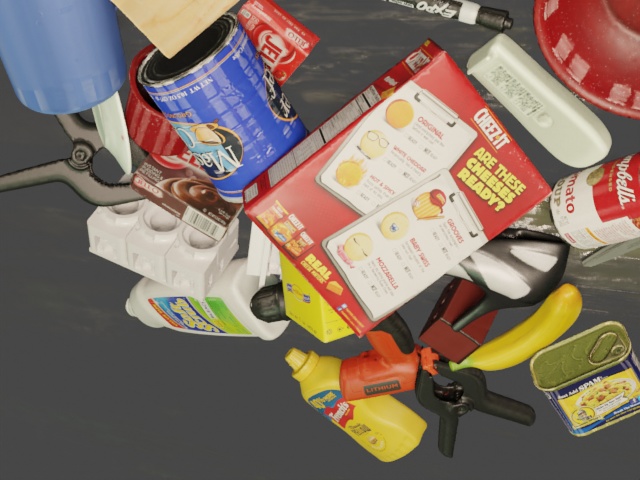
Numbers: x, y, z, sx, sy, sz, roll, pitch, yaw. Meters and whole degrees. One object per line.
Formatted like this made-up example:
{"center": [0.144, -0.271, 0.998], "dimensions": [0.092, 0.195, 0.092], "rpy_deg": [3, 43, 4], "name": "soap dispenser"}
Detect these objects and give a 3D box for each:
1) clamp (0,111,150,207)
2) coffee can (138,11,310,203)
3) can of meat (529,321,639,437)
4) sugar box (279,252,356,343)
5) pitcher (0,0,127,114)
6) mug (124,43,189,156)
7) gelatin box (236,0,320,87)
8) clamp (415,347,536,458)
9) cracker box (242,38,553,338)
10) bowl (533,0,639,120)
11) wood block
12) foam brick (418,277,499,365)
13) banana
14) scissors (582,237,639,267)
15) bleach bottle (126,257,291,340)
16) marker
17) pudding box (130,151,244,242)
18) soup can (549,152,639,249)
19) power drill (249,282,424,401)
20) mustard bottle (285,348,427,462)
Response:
{"center": [-0.264, -0.105, 1.174], "dimensions": [0.210, 0.164, 0.036], "rpy_deg": [15, -172, -6], "name": "clamp"}
{"center": [-0.083, -0.118, 0.958], "dimensions": [0.103, 0.102, 0.140], "rpy_deg": [-4, 133, 38], "name": "coffee can"}
{"center": [0.275, 0.141, 1.070], "dimensions": [0.102, 0.057, 0.084], "rpy_deg": [-27, 122, 15], "name": "can of meat"}
{"center": [-0.007, 0.001, 1.033], "dimensions": [0.093, 0.048, 0.176], "rpy_deg": [27, 130, 59], "name": "sugar box"}
{"center": [-0.236, -0.238, 0.940], "dimensions": [0.149, 0.144, 0.243], "rpy_deg": [15, 137, 22], "name": "pitcher"}
{"center": [-0.137, -0.129, 1.051], "dimensions": [0.117, 0.093, 0.082], "rpy_deg": [29, 149, -4], "name": "mug"}
{"center": [-0.053, -0.177, 0.981], "dimensions": [0.073, 0.030, 0.089], "rpy_deg": [38, 144, -10], "name": "gelatin box"}
{"center": [0.168, 0.177, 1.195], "dimensions": [0.120, 0.039, 0.171], "rpy_deg": [-23, 131, 8], "name": "clamp"}
{"center": [0.064, -0.043, 0.926], "dimensions": [0.214, 0.072, 0.164], "rpy_deg": [-38, 112, 9], "name": "cracker box"}
{"center": [0.238, -0.164, 0.765], "dimensions": [0.162, 0.055, 0.162], "rpy_deg": [20, 142, 16], "name": "bowl"}
{"center": [-0.073, -0.246, 0.842], "dimensions": [0.090, 0.090, 0.207], "rpy_deg": [45, 134, -18], "name": "wood block"}
{"center": [0.146, 0.077, 1.095], "dimensions": [0.051, 0.078, 0.053], "rpy_deg": [34, 143, -1], "name": "foam brick"}
{"center": [0.213, 0.094, 1.081], "dimensions": [0.198, 0.069, 0.037], "rpy_deg": [-47, 63, 48], "name": "banana"}
{"center": [0.319, -0.003, 0.929], "dimensions": [0.096, 0.016, 0.202], "rpy_deg": [33, 144, 0], "name": "scissors"}
{"center": [-0.153, 0.080, 1.328], "dimensions": [0.251, 0.068, 0.102], "rpy_deg": [-9, 127, 45], "name": "bleach bottle"}
{"center": [0.098, -0.191, 0.865], "dimensions": [0.121, 0.020, 0.020], "rpy_deg": [20, 142, 16], "name": "marker"}
{"center": [-0.128, -0.063, 1.118], "dimensions": [0.113, 0.090, 0.039], "rpy_deg": [33, 146, -4], "name": "pudding box"}
{"center": [0.251, -0.034, 0.891], "dimensions": [0.068, 0.068, 0.102], "rpy_deg": [45, 148, -18], "name": "soup can"}
{"center": [0.033, 0.100, 1.175], "dimensions": [0.184, 0.057, 0.187], "rpy_deg": [-12, 135, 12], "name": "power drill"}
{"center": [0.035, 0.198, 1.333], "dimensions": [0.191, 0.058, 0.096], "rpy_deg": [39, 145, -9], "name": "mustard bottle"}
